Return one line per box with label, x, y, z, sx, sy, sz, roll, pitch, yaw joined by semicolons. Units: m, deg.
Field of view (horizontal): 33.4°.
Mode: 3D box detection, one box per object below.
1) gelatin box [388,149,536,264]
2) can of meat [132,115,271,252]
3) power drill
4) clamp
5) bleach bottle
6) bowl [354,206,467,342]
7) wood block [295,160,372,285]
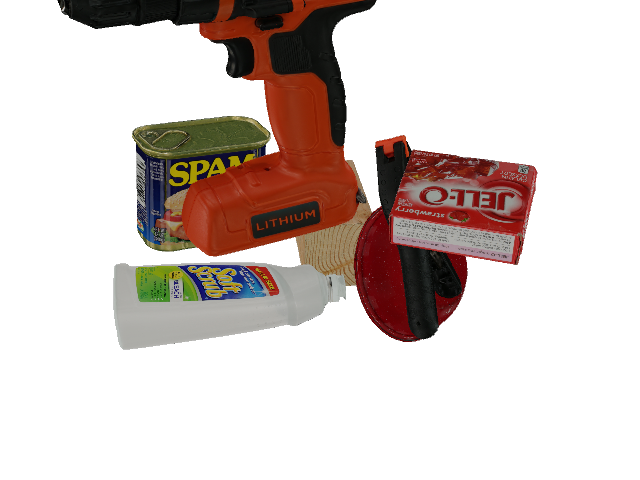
gelatin box;0.097;-0.025;0.723;0.089;0.030;0.073;9;44;13
can of meat;-0.092;-0.044;0.822;0.101;0.084;0.057;-10;30;-25
power drill;-0.043;-0.084;0.580;0.184;0.188;0.057;-13;39;-19
clamp;0.081;-0.002;0.921;0.039;0.171;0.120;-17;19;18
bleach bottle;-0.099;0.060;1.178;0.250;0.068;0.102;-6;36;-6
bowl;0.114;0.032;1.193;0.161;0.162;0.055;0;-6;-42
wood block;0.014;-0.027;1.425;0.090;0.090;0.206;-2;27;-6
